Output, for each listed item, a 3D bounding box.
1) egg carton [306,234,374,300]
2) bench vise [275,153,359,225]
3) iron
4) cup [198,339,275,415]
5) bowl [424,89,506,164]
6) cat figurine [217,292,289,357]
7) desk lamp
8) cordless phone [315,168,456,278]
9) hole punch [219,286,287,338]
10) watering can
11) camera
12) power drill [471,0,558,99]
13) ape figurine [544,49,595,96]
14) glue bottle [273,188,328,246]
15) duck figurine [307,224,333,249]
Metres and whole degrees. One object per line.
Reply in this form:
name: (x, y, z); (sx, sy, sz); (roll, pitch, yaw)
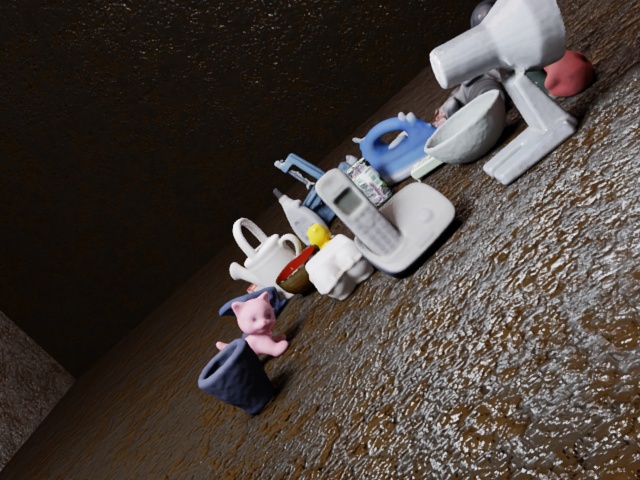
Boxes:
egg carton: (0.032, 0.047, 0.994); (0.107, 0.069, 0.150); (-43, 11, -3)
bench vise: (-0.001, -0.167, 1.535); (0.207, 0.220, 0.121); (-44, 11, -6)
iron: (0.184, -0.225, 1.313); (0.119, 0.141, 0.257); (-50, 13, -34)
cup: (-0.119, 0.208, 0.839); (0.092, 0.095, 0.117); (-48, 12, -27)
bowl: (0.275, -0.191, 1.039); (0.167, 0.075, 0.167); (-41, 11, 10)
cat figurine: (-0.117, 0.155, 0.974); (0.128, 0.118, 0.067); (-43, 11, -1)
desk lamp: (0.271, -0.226, 0.814); (0.203, 0.213, 0.118); (-41, 11, 9)
cordless phone: (0.095, -0.051, 0.842); (0.148, 0.185, 0.094); (-45, 11, -11)
hole punch: (-0.141, 0.138, 1.196); (0.108, 0.091, 0.101); (-32, 15, 43)
watering can: (-0.121, 0.038, 1.237); (0.173, 0.194, 0.101); (-41, 11, 6)
camera: (0.325, -0.295, 1.190); (0.143, 0.101, 0.137); (-39, 12, 20)
power drill: (0.338, -0.329, 0.992); (0.075, 0.208, 0.230); (-37, 12, 25)
ape figurine: (0.391, -0.279, 0.923); (0.077, 0.092, 0.076); (-39, 12, 16)
glue bottle: (-0.059, -0.068, 1.483); (0.078, 0.173, 0.037); (-36, 13, 31)
duck figurine: (0.011, 0.004, 1.189); (0.077, 0.086, 0.104); (-44, 11, -7)
